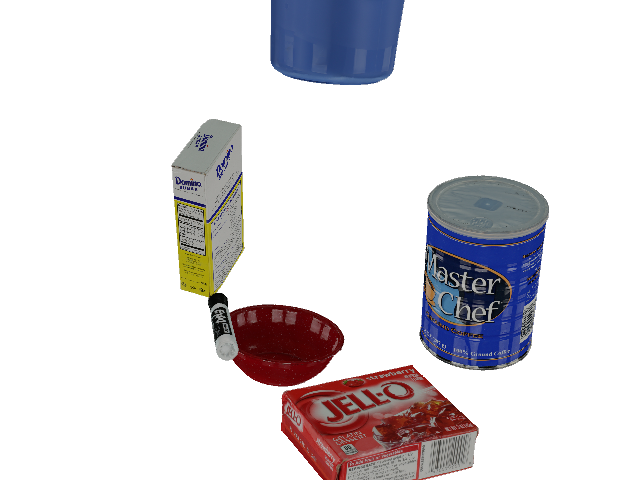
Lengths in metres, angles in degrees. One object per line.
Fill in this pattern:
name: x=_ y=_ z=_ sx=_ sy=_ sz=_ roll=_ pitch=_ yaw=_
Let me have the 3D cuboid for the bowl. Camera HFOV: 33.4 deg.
bowl: x=-0.052 y=0.140 z=1.362 sx=0.162 sy=0.055 sz=0.162 roll=5 pitch=22 yaw=-2

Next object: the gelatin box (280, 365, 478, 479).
gelatin box: x=0.032 y=0.105 z=0.601 sx=0.089 sy=0.030 sz=0.073 roll=-7 pitch=26 yaw=-26

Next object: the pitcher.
pitcher: x=0.024 y=-0.255 z=0.882 sx=0.145 sy=0.243 sz=0.149 roll=8 pitch=19 yaw=10

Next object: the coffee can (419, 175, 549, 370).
coffee can: x=0.142 y=0.028 z=0.939 sx=0.103 sy=0.140 sz=0.103 roll=0 pitch=30 yaw=0

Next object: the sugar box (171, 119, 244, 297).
sugar box: x=-0.119 y=-0.033 z=1.142 sx=0.048 sy=0.176 sz=0.093 roll=13 pitch=42 yaw=15

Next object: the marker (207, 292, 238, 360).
marker: x=-0.088 y=0.075 z=0.957 sx=0.020 sy=0.020 sz=0.121 roll=0 pitch=18 yaw=-10
